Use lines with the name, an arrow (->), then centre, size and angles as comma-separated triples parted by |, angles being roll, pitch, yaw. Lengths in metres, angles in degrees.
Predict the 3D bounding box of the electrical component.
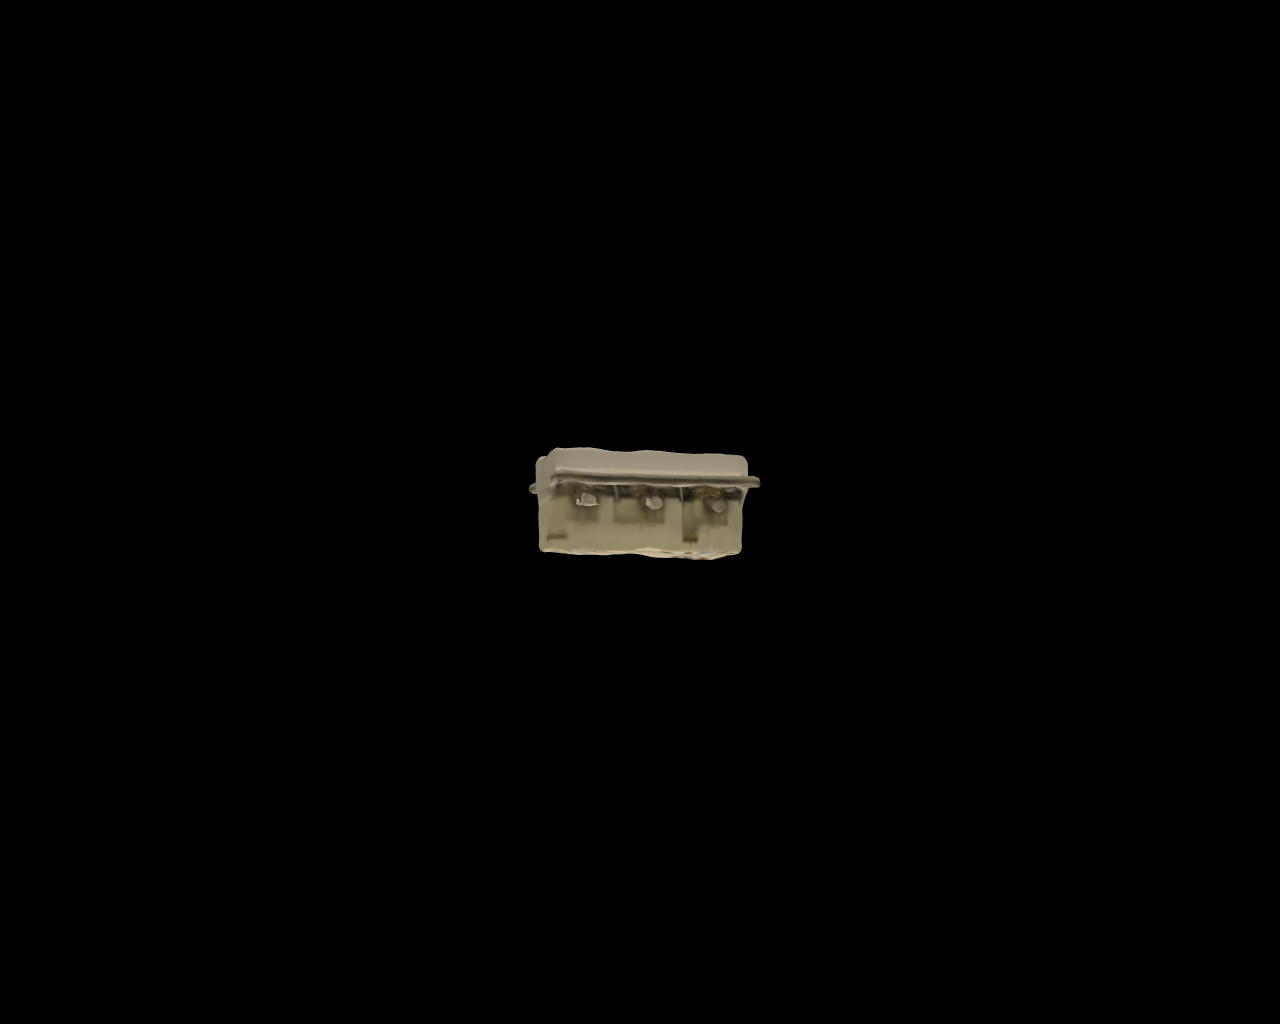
electrical component -> 0.001, -0.003, 0.650 | 0.121, 0.063, 0.078 | 2, -7, -18
